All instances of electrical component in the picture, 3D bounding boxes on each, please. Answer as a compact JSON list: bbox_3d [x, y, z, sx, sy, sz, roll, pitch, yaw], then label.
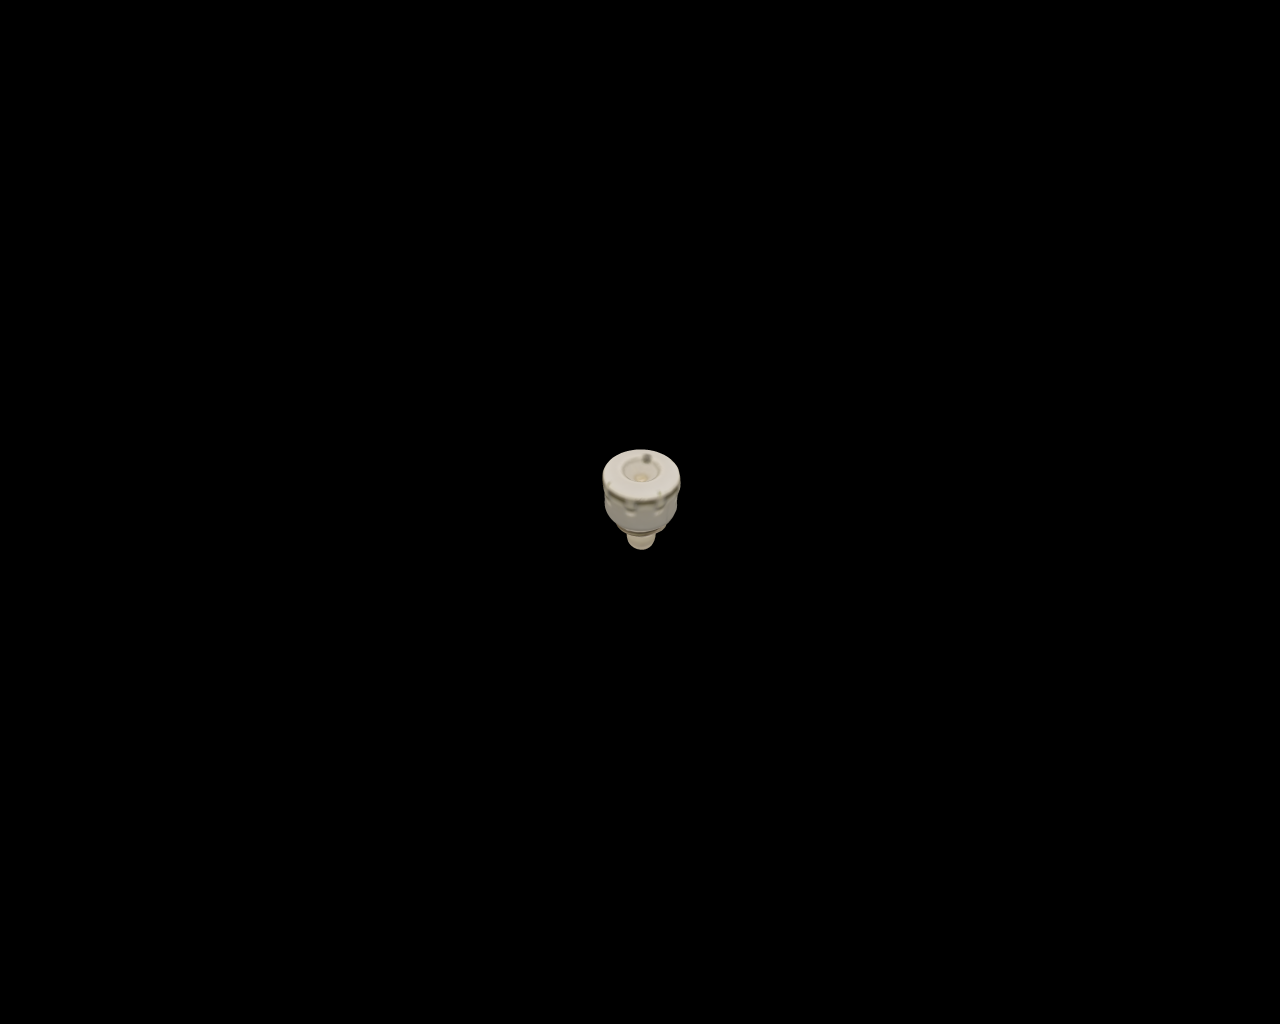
[{"bbox_3d":[0.001,-0.003,0.650,0.048,0.062,0.048,0,42,0],"label":"electrical component"}]
